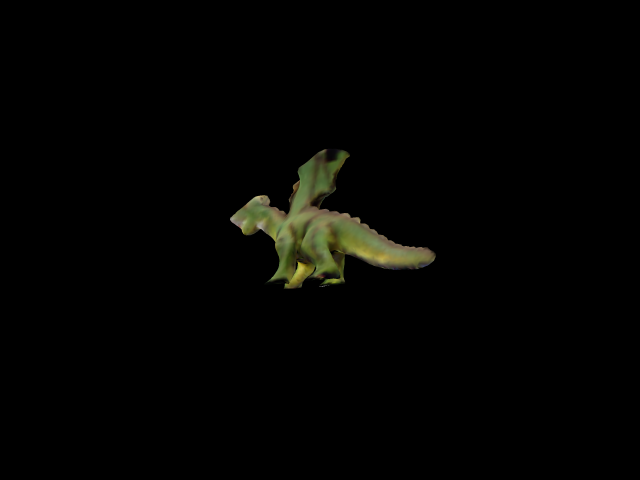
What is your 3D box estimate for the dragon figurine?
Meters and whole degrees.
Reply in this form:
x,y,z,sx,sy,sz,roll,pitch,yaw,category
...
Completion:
x,y,z,sx,sy,sz,roll,pitch,yaw,category
0.003,-0.043,0.850,0.407,0.246,0.121,-12,-21,36,dragon figurine
